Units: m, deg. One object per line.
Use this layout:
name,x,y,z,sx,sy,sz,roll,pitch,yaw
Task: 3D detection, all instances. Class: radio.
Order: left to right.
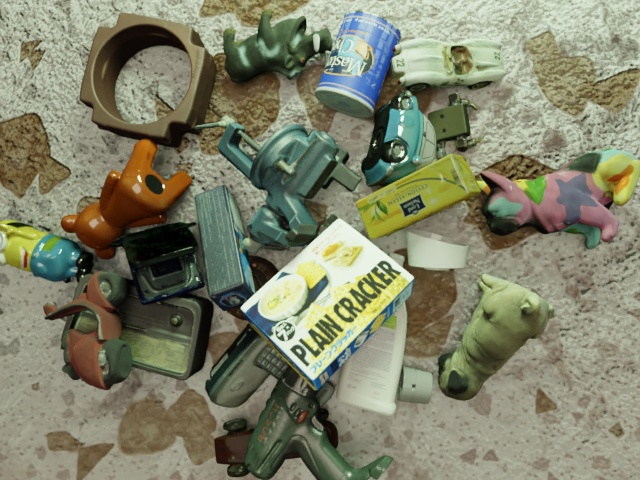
radio,-0.302,0.140,0.906,0.230,0.073,0.131,13,88,5

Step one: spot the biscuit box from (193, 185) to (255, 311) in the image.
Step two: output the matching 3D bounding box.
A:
biscuit box,-0.155,0.010,0.867,0.063,0.059,0.203,-20,57,6

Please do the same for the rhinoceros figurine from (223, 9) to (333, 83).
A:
rhinoceros figurine,-0.074,-0.325,0.914,0.190,0.073,0.112,-14,82,8

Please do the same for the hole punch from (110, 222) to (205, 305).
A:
hole punch,-0.255,0.034,0.874,0.142,0.116,0.092,-18,124,-18

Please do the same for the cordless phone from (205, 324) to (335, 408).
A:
cordless phone,-0.080,0.237,0.886,0.184,0.089,0.146,39,90,-12

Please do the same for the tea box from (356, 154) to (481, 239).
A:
tea box,0.154,-0.066,0.841,0.170,0.098,0.068,-27,82,28

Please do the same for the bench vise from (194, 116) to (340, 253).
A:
bench vise,-0.086,-0.103,0.850,0.241,0.129,0.223,42,117,20

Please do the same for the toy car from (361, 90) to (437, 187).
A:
toy car,0.137,-0.155,0.883,0.103,0.109,0.161,18,76,-17

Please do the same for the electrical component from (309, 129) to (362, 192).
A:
electrical component,0.017,-0.126,0.909,0.119,0.048,0.075,33,90,6

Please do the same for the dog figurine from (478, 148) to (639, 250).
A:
dog figurine,0.362,-0.080,0.849,0.219,0.108,0.191,22,89,9

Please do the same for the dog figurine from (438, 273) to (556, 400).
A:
dog figurine,0.257,0.163,0.812,0.121,0.172,0.190,29,82,17

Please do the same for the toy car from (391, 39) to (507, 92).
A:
toy car,0.211,-0.287,0.879,0.202,0.056,0.073,-6,85,-17

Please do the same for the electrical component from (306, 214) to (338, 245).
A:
electrical component,-0.002,-0.003,0.894,0.021,0.063,0.094,40,91,6

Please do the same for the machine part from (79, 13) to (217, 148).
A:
machine part,-0.293,-0.272,0.929,0.201,0.087,0.201,13,86,5

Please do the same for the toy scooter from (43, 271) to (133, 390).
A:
toy scooter,-0.368,0.143,0.841,0.135,0.075,0.183,-6,82,5

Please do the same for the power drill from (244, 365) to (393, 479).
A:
power drill,0.006,0.289,0.808,0.207,0.086,0.232,37,90,12

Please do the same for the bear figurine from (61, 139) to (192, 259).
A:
bear figurine,-0.333,-0.060,0.917,0.196,0.132,0.120,-29,121,31

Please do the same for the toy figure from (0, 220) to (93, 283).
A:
toy figure,-0.484,0.022,0.929,0.180,0.089,0.082,15,92,-2

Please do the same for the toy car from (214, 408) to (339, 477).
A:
toy car,-0.071,0.332,0.884,0.202,0.053,0.089,-8,87,0

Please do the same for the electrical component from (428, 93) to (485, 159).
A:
electrical component,0.227,-0.191,0.900,0.078,0.045,0.102,-18,81,32
